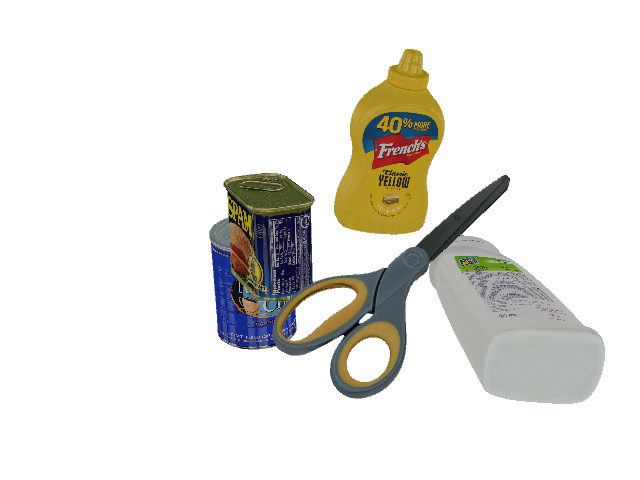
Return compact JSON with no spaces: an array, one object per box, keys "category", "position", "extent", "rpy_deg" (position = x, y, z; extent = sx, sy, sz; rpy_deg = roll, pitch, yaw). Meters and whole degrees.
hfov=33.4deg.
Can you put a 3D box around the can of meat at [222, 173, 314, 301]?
[{"category":"can of meat","position":[-0.043,-0.003,0.902],"extent":[0.057,0.084,0.102],"rpy_deg":[-9,21,-19]}]

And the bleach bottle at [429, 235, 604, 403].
[{"category":"bleach bottle","position":[0.160,0.054,0.951],"extent":[0.102,0.068,0.251],"rpy_deg":[5,21,-9]}]

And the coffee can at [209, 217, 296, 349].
[{"category":"coffee can","position":[-0.083,0.050,1.335],"extent":[0.103,0.140,0.103],"rpy_deg":[-2,26,1]}]

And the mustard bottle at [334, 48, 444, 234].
[{"category":"mustard bottle","position":[0.076,-0.102,1.092],"extent":[0.096,0.192,0.058],"rpy_deg":[4,27,-13]}]

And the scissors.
[{"category":"scissors","position":[0.065,0.033,0.708],"extent":[0.201,0.096,0.016],"rpy_deg":[-26,-28,-11]}]
